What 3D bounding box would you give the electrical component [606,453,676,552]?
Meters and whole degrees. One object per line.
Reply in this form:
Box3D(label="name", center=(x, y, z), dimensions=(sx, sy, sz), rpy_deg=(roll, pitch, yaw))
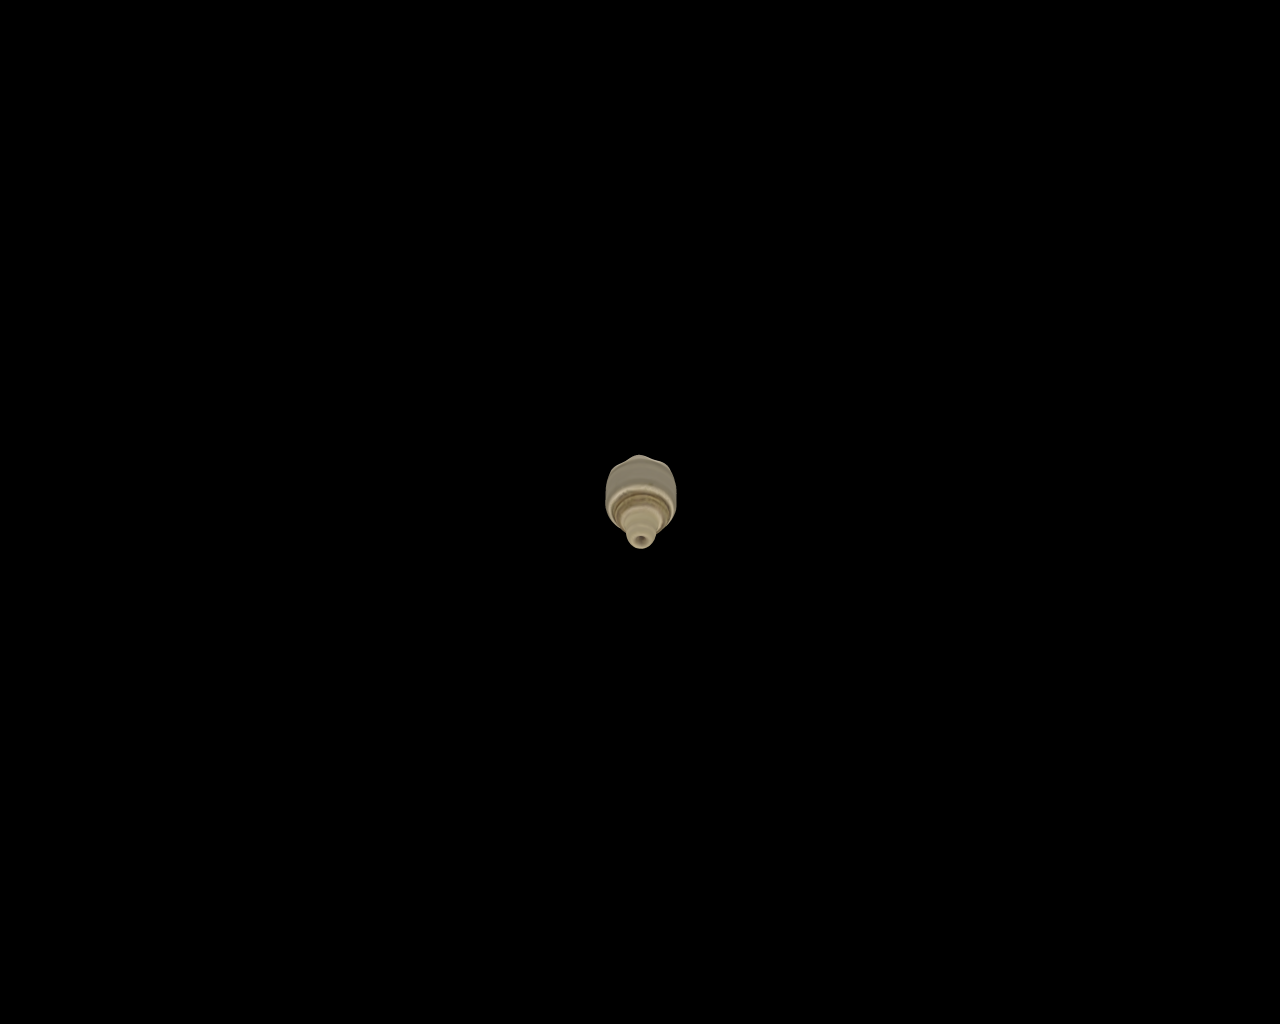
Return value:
Box3D(label="electrical component", center=(0.001, -0.003, 0.650), dimensions=(0.043, 0.043, 0.062), rpy_deg=(0, 41, 0))
